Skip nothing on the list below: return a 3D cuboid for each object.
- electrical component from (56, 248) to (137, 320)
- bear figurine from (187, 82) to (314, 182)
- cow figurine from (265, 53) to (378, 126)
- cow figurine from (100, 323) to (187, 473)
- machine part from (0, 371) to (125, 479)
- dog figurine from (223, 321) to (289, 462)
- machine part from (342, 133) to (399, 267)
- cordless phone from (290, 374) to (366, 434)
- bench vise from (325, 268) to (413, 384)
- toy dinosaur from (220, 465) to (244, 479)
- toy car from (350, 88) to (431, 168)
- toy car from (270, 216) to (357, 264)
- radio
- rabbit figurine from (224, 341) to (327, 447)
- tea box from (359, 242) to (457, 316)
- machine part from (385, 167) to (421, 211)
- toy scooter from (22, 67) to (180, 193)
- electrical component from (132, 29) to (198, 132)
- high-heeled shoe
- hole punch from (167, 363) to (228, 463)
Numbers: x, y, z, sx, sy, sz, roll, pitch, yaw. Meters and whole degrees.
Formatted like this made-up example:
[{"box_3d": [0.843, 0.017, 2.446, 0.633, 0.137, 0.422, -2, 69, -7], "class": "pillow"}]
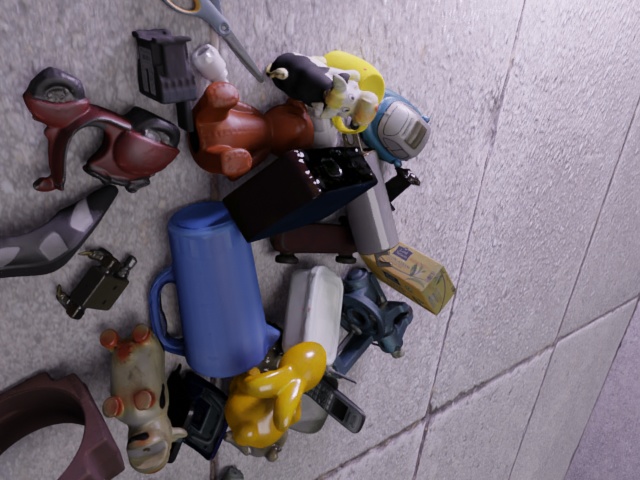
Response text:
[{"box_3d": [-0.300, 0.056, 0.715, 0.102, 0.045, 0.078, -56, 164, 3], "class": "electrical component"}, {"box_3d": [-0.074, -0.146, 0.732, 0.196, 0.132, 0.120, -10, 95, -30], "class": "bear figurine"}, {"box_3d": [0.001, -0.208, 0.731, 0.098, 0.168, 0.068, 0, 118, -43], "class": "cow figurine"}, {"box_3d": [-0.250, 0.228, 0.761, 0.085, 0.195, 0.127, -15, 155, 0], "class": "cow figurine"}, {"box_3d": [-0.366, 0.280, 0.670, 0.201, 0.202, 0.087, -29, 132, -26], "class": "machine part"}, {"box_3d": [-0.091, 0.256, 0.923, 0.121, 0.173, 0.190, -4, 124, -52], "class": "dog figurine"}, {"box_3d": [0.078, -0.065, 0.909, 0.079, 0.079, 0.243, -26, 110, -28], "class": "machine part"}, {"box_3d": [0.007, 0.331, 1.036, 0.088, 0.184, 0.146, 4, 110, -47], "class": "cordless phone"}, {"box_3d": [0.081, 0.184, 1.046, 0.240, 0.129, 0.223, -46, 130, -36], "class": "bench vise"}, {"box_3d": [-0.250, 0.541, 0.991, 0.404, 0.131, 0.192, 12, 105, -38], "class": "toy dinosaur"}, {"box_3d": [0.132, -0.189, 0.903, 0.161, 0.103, 0.109, 32, 90, -48], "class": "toy car"}, {"box_3d": [-0.002, -0.003, 0.929, 0.202, 0.053, 0.089, 1, 93, -43], "class": "toy car"}, {"box_3d": [-0.017, -0.071, 0.766, 0.131, 0.073, 0.229, -33, 175, 30], "class": "radio"}, {"box_3d": [-0.064, 0.219, 0.807, 0.173, 0.122, 0.162, -43, 171, 6], "class": "rabbit figurine"}, {"box_3d": [0.166, 0.061, 1.026, 0.068, 0.170, 0.098, -48, 134, -9], "class": "tea box"}, {"box_3d": [0.121, -0.079, 0.965, 0.084, 0.039, 0.139, -2, 152, -35], "class": "machine part"}, {"box_3d": [-0.261, -0.105, 0.631, 0.183, 0.075, 0.135, 20, 99, -42], "class": "toy scooter"}, {"box_3d": [-0.185, -0.189, 0.650, 0.048, 0.075, 0.119, -19, 128, -34], "class": "electrical component"}, {"box_3d": [-0.365, -0.009, 0.622, 0.145, 0.086, 0.249, 42, 63, -15], "class": "high-heeled shoe"}, {"box_3d": [-0.208, 0.284, 0.869, 0.092, 0.116, 0.142, 14, 103, -37], "class": "hole punch"}]
